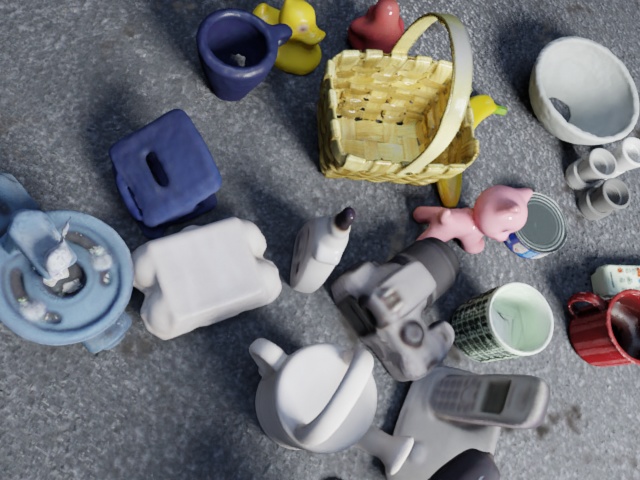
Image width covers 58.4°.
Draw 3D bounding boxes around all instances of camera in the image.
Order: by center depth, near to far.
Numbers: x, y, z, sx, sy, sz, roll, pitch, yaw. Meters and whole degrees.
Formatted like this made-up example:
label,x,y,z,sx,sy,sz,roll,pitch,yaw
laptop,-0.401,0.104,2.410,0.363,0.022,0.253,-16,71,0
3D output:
label,x,y,z,sx,sy,sz,roll,pitch,yaw
camera,0.107,0.066,0.648,0.137,0.100,0.143,-35,85,-23

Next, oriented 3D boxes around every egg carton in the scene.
label,x,y,z,sx,sy,sz,roll,pitch,yaw
egg carton,-0.122,0.037,0.608,0.150,0.069,0.107,-19,79,-21

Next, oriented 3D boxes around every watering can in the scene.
label,x,y,z,sx,sy,sz,roll,pitch,yaw
watering can,0.010,0.152,0.542,0.173,0.193,0.101,19,69,-10

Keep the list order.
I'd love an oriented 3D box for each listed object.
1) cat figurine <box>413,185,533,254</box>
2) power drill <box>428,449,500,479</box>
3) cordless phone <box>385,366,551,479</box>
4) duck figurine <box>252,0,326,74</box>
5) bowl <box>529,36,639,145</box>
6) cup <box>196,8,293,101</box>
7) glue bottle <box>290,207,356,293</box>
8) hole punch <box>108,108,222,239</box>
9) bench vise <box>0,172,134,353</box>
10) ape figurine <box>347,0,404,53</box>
label,x,y,z,sx,sy,sz,roll,pitch,yaw
cat figurine,0.192,-0.029,0.694,0.128,0.117,0.067,-3,74,-17
power drill,0.041,0.274,0.505,0.075,0.208,0.230,44,67,1
cordless phone,0.148,0.197,0.573,0.094,0.185,0.148,25,68,-7
duck figurine,-0.038,-0.269,0.721,0.104,0.086,0.077,37,67,-2
bowl,0.363,-0.201,0.821,0.168,0.074,0.167,5,72,-15
cup,-0.092,-0.214,0.683,0.118,0.095,0.091,-27,82,-22
glue bottle,0.006,0.002,0.600,0.037,0.173,0.078,13,70,-12
hole punch,-0.167,-0.070,0.617,0.101,0.091,0.108,-26,82,-22
bench vise,-0.257,0.009,0.496,0.207,0.219,0.121,31,67,-4
ape figurine,0.080,-0.283,0.756,0.078,0.092,0.076,6,71,-14
